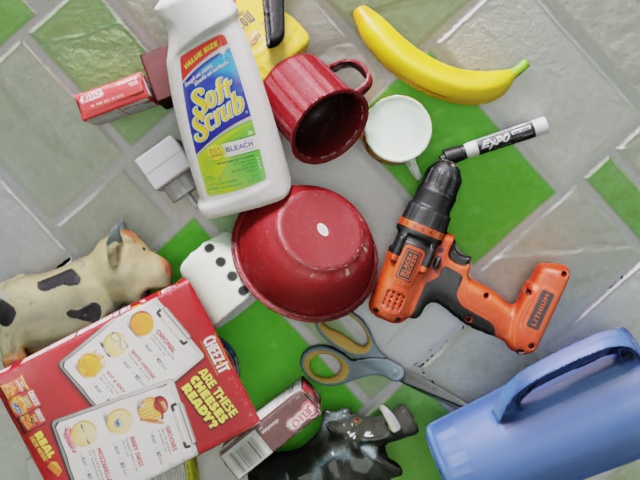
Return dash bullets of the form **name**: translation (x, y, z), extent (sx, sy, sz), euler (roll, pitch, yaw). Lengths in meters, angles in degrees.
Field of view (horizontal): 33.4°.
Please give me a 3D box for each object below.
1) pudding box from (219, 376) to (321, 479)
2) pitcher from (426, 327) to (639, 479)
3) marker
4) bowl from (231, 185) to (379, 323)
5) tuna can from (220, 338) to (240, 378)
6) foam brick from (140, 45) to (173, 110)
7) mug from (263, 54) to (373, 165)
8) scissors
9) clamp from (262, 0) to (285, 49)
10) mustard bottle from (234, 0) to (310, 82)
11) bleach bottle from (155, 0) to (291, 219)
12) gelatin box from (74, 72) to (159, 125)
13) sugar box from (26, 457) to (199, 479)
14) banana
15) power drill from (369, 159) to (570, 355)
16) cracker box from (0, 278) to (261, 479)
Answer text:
- **pudding box**: translation (-0.050, 0.196, 1.128), extent (0.113, 0.090, 0.039), euler (-37, 90, 1)
- **pitcher**: translation (0.235, 0.190, 1.106), extent (0.243, 0.145, 0.149), euler (-24, 89, 3)
- **marker**: translation (0.187, -0.105, 1.152), extent (0.121, 0.020, 0.020), euler (-18, 92, 0)
- **bowl**: translation (-0.007, 0.001, 1.098), extent (0.162, 0.055, 0.162), euler (8, 61, -15)
- **tuna can**: translation (-0.130, 0.144, 1.153), extent (0.086, 0.034, 0.086), euler (0, 92, 0)
- **foam brick**: translation (-0.151, -0.173, 1.120), extent (0.053, 0.078, 0.051), euler (-20, 91, 0)
- **mug**: translation (0.000, -0.146, 1.102), extent (0.117, 0.093, 0.082), euler (-38, 54, -1)
- **scissors**: translation (0.063, 0.154, 1.163), extent (0.202, 0.016, 0.096), euler (42, 93, -1)
- **clamp**: translation (-0.073, -0.320, 1.102), extent (0.164, 0.036, 0.210), euler (28, 72, -9)
- **mustard bottle**: translation (-0.106, -0.248, 1.127), extent (0.096, 0.058, 0.191), euler (-43, 91, 1)
- **bleach bottle**: translation (-0.108, -0.151, 1.052), extent (0.103, 0.068, 0.251), euler (-13, 113, 10)
- **gelatin box**: translation (-0.211, -0.147, 1.115), extent (0.073, 0.089, 0.030), euler (-19, 92, 1)
- **sugar box**: translation (-0.220, 0.264, 1.153), extent (0.176, 0.048, 0.093), euler (-7, 92, 4)
- **banana**: translation (0.121, -0.189, 1.143), extent (0.197, 0.037, 0.069), euler (19, 74, -2)
- **power drill**: translation (0.165, 0.027, 1.140), extent (0.187, 0.057, 0.184), euler (23, 96, 2)
- **cracker box**: translation (-0.192, 0.157, 1.071), extent (0.213, 0.072, 0.164), euler (-27, 97, -9)
